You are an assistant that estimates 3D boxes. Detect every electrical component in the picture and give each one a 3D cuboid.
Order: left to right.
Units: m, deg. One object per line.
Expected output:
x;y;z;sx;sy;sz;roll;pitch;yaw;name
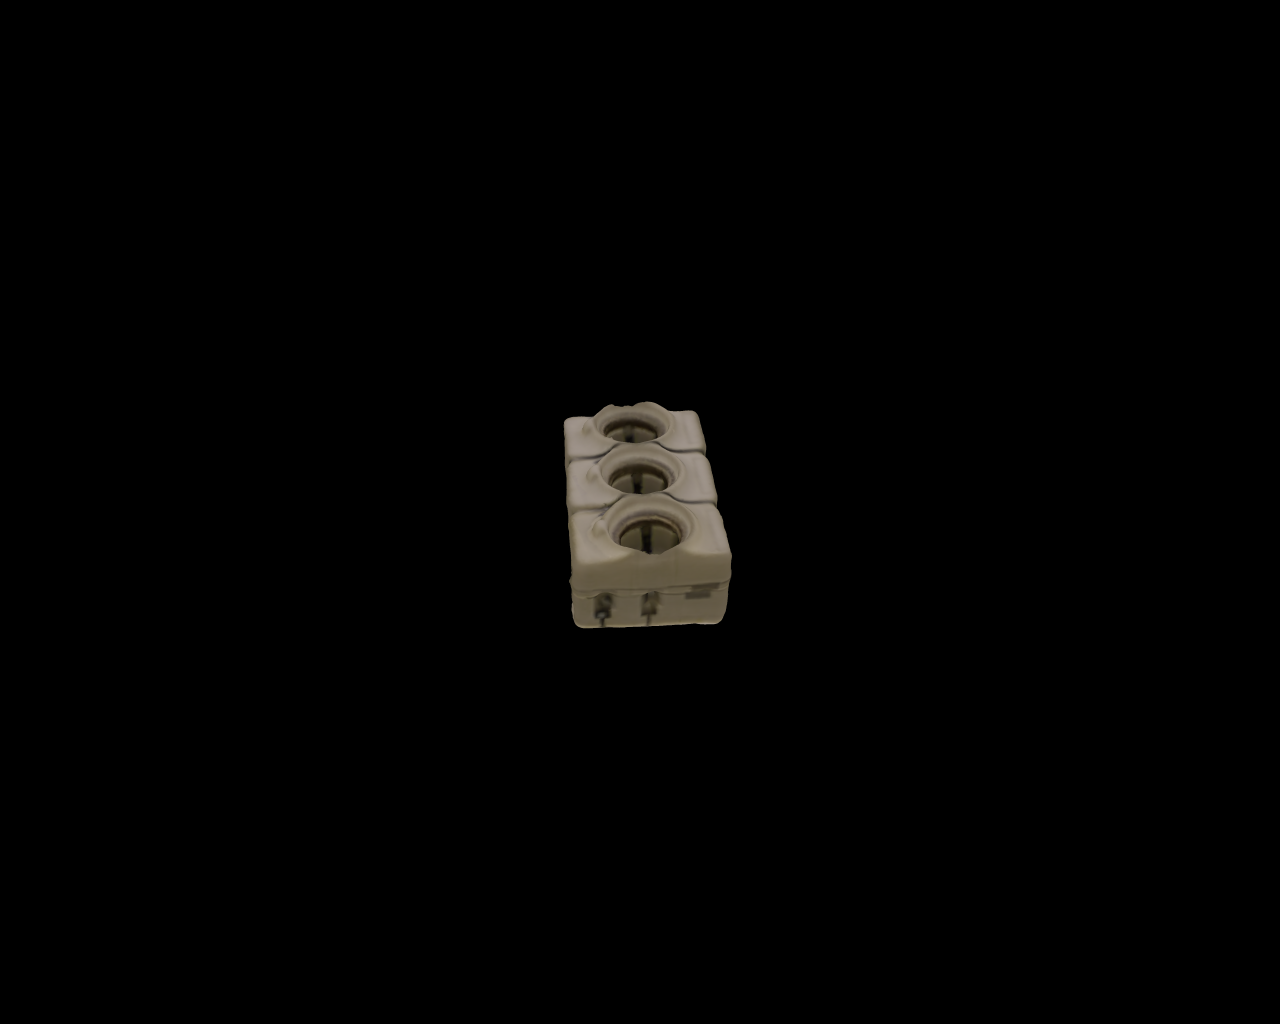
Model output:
0.001;-0.003;0.650;0.089;0.061;0.150;-3;37;-4;electrical component
